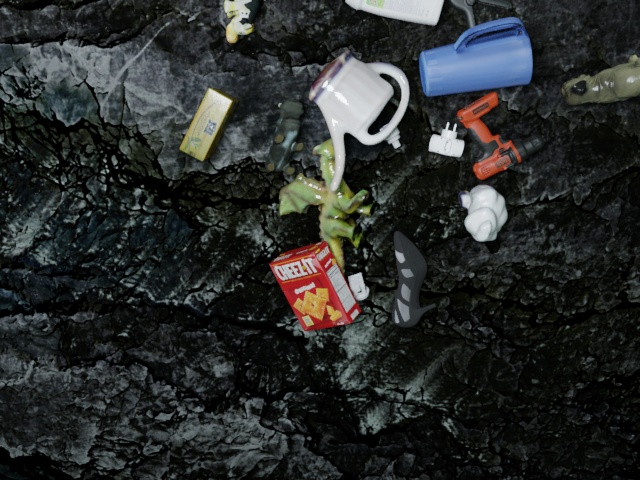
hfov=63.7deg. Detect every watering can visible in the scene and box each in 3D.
[{"bbox_3d":[0.067,-0.304,1.231,0.224,0.103,0.350,38,79,-3],"label":"watering can"}]

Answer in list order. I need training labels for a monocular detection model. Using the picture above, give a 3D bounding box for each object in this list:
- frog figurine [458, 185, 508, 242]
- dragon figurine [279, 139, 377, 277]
[{"bbox_3d":[0.410,-0.062,1.264,0.123,0.161,0.136,-1,104,2],"label":"frog figurine"},{"bbox_3d":[0.004,-0.067,1.332,0.244,0.123,0.404,24,109,15],"label":"dragon figurine"}]
